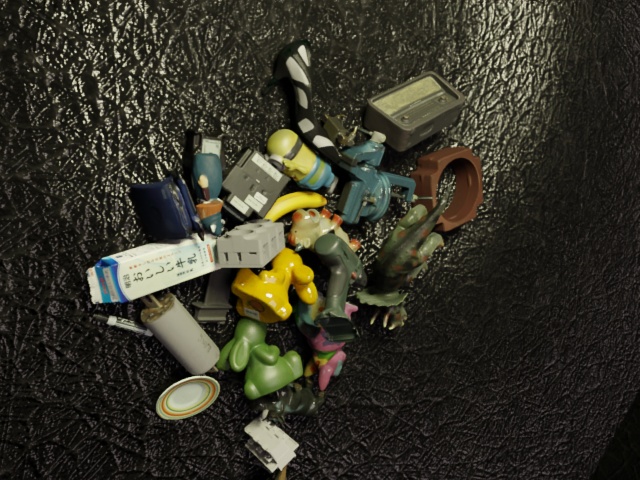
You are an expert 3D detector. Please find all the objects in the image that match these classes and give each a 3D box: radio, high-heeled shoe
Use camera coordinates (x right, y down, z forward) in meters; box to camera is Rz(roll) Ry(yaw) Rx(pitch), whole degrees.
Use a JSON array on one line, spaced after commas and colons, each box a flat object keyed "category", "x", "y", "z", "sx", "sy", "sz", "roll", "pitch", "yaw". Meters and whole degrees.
[{"category": "radio", "x": 0.226, "y": -0.306, "z": 1.273, "sx": 0.229, "sy": 0.131, "sz": 0.073, "roll": -32, "pitch": 153, "yaw": -26}, {"category": "high-heeled shoe", "x": -0.007, "y": -0.287, "z": 1.122, "sx": 0.145, "sy": 0.086, "sz": 0.248, "roll": -45, "pitch": 106, "yaw": 3}]

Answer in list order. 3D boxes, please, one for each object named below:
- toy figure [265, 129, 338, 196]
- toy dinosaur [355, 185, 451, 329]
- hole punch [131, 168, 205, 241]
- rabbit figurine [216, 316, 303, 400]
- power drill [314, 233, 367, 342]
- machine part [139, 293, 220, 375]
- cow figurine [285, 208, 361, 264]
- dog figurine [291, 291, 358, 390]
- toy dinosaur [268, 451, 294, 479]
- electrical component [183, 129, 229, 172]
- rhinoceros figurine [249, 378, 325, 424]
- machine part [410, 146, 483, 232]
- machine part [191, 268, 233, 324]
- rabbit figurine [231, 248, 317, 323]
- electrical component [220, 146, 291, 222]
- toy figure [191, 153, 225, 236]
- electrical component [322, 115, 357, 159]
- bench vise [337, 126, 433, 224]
[{"category": "toy figure", "x": -0.039, "y": -0.164, "z": 1.149, "sx": 0.180, "sy": 0.082, "sz": 0.089, "roll": 27, "pitch": 68, "yaw": -32}, {"category": "toy dinosaur", "x": 0.187, "y": 0.049, "z": 1.262, "sx": 0.192, "sy": 0.131, "sz": 0.404, "roll": -44, "pitch": 156, "yaw": -36}, {"category": "hole punch", "x": -0.277, "y": -0.059, "z": 0.977, "sx": 0.092, "sy": 0.116, "sz": 0.142, "roll": -23, "pitch": 113, "yaw": -22}, {"category": "rabbit figurine", "x": -0.145, "y": 0.243, "z": 1.156, "sx": 0.159, "sy": 0.121, "sz": 0.170, "roll": -19, "pitch": 89, "yaw": -40}, {"category": "power drill", "x": 0.052, "y": 0.108, "z": 1.139, "sx": 0.231, "sy": 0.086, "sz": 0.207, "roll": 57, "pitch": 36, "yaw": -47}, {"category": "machine part", "x": -0.271, "y": 0.186, "z": 1.052, "sx": 0.079, "sy": 0.079, "sz": 0.243, "roll": -44, "pitch": 124, "yaw": -21}, {"category": "cow figurine", "x": -0.002, "y": -0.004, "z": 1.207, "sx": 0.127, "sy": 0.086, "sz": 0.194, "roll": -52, "pitch": 135, "yaw": -11}, {"category": "dog figurine", "x": -0.003, "y": 0.233, "z": 1.253, "sx": 0.191, "sy": 0.109, "sz": 0.219, "roll": 12, "pitch": 96, "yaw": -39}, {"category": "toy dinosaur", "x": -0.103, "y": 0.695, "z": 1.219, "sx": 0.105, "sy": 0.199, "sz": 0.471, "roll": 9, "pitch": 85, "yaw": -29}, {"category": "electrical component", "x": -0.220, "y": -0.151, "z": 1.034, "sx": 0.075, "sy": 0.048, "sz": 0.119, "roll": -5, "pitch": 108, "yaw": -35}, {"category": "rhinoceros figurine", "x": -0.078, "y": 0.372, "z": 1.254, "sx": 0.190, "sy": 0.073, "sz": 0.112, "roll": 18, "pitch": 100, "yaw": -40}, {"category": "machine part", "x": 0.338, "y": -0.137, "z": 1.433, "sx": 0.201, "sy": 0.087, "sz": 0.201, "roll": -23, "pitch": 115, "yaw": -31}, {"category": "machine part", "x": -0.215, "y": 0.106, "z": 1.106, "sx": 0.084, "sy": 0.039, "sz": 0.138, "roll": 11, "pitch": 95, "yaw": -33}, {"category": "rabbit figurine", "x": -0.085, "y": 0.081, "z": 1.131, "sx": 0.173, "sy": 0.163, "sz": 0.121, "roll": -60, "pitch": 149, "yaw": -43}, {"category": "electrical component", "x": -0.143, "y": -0.105, "z": 1.082, "sx": 0.115, "sy": 0.058, "sz": 0.134, "roll": 41, "pitch": 74, "yaw": -19}, {"category": "toy figure", "x": -0.206, "y": -0.083, "z": 0.997, "sx": 0.064, "sy": 0.058, "sz": 0.154, "roll": -19, "pitch": 114, "yaw": -51}, {"category": "electrical component", "x": 0.037, "y": -0.233, "z": 1.183, "sx": 0.045, "sy": 0.102, "sz": 0.078, "roll": -1, "pitch": 128, "yaw": -36}, {"category": "bench vise", "x": 0.141, "y": -0.136, "z": 1.254, "sx": 0.240, "sy": 0.129, "sz": 0.223, "roll": 8, "pitch": 98, "yaw": -33}]
